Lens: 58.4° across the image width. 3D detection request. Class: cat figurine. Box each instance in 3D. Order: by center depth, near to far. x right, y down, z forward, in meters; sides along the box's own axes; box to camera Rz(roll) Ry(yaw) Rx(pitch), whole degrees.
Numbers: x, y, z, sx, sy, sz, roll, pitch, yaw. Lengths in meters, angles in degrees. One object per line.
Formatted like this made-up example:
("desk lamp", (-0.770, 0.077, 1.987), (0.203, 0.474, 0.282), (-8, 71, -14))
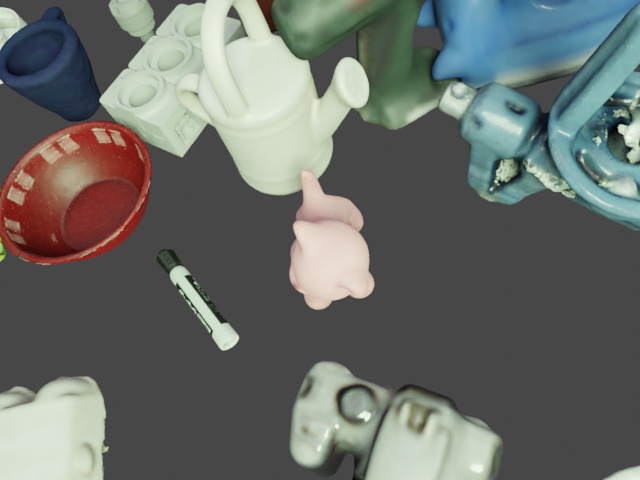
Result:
("cat figurine", (0.004, 0.002, 0.463), (0.067, 0.118, 0.127), (-15, 61, 5))

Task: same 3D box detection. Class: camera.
("camera", (0.037, 0.166, 0.382), (0.142, 0.101, 0.137), (15, 68, 19))

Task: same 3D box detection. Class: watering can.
("watering can", (-0.046, -0.132, 0.498), (0.172, 0.194, 0.101), (-13, 61, 6))

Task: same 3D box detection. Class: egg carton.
("egg carton", (-0.219, 0.185, 0.447), (0.107, 0.069, 0.150), (-14, 61, 5))

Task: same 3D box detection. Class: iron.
("iron", (0.219, -0.238, 0.523), (0.258, 0.142, 0.118), (-14, 61, 5))

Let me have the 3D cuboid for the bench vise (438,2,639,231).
("bench vise", (0.184, -0.082, 0.407), (0.207, 0.220, 0.121), (5, 65, 15))

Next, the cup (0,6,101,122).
("cup", (-0.287, -0.188, 0.636), (0.091, 0.095, 0.118), (-5, 63, 10))

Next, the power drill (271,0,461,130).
("power drill", (0.076, -0.203, 0.499), (0.229, 0.209, 0.075), (-31, 61, -4))

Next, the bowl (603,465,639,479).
("bowl", (0.215, 0.218, 0.331), (0.167, 0.075, 0.167), (-5, 63, 10))
